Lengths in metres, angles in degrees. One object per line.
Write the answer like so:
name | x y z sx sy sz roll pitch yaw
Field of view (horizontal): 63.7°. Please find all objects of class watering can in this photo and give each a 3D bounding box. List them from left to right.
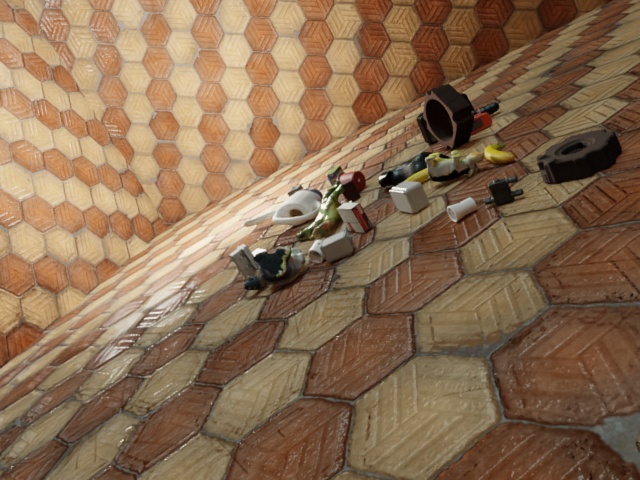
watering can | -0.126 -0.120 2.077 0.346 0.102 0.229 -4 27 30

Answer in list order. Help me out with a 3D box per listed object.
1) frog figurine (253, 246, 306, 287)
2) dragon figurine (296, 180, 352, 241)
frog figurine | -0.104 0.080 1.520 0.137 0.124 0.158 -35 -22 10
dragon figurine | 0.006 -0.092 1.828 0.243 0.121 0.414 -37 14 0
